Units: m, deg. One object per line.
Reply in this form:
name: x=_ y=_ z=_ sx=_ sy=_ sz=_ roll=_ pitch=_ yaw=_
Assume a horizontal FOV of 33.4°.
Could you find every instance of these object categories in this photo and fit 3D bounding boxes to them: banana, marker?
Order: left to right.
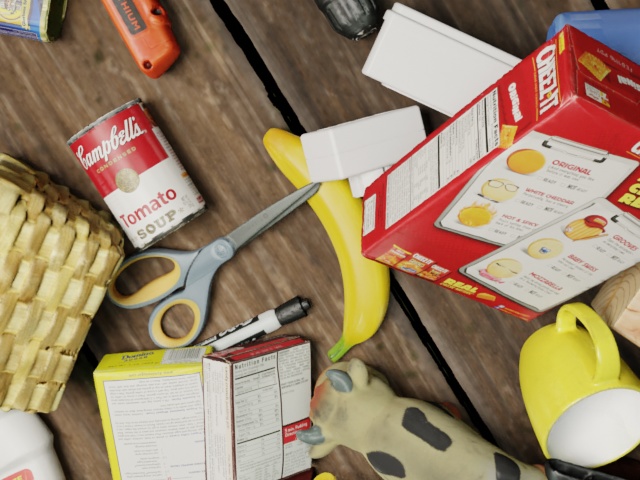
marker: x=-0.063 y=0.077 z=0.874 sx=0.121 sy=0.020 sz=0.020 roll=-26 pitch=96 yaw=7
banana: x=0.013 y=0.000 z=0.848 sx=0.069 sy=0.037 sz=0.198 roll=-16 pitch=97 yaw=4

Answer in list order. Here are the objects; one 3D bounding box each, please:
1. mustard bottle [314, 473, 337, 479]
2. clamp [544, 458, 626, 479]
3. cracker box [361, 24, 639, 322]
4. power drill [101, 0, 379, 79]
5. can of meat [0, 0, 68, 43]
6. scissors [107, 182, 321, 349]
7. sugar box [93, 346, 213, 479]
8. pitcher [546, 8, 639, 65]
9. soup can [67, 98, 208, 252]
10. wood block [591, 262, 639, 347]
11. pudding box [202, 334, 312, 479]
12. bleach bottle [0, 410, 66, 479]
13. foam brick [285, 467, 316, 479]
mustard bottle: x=0.035 y=0.254 z=0.826 sx=0.058 sy=0.096 sz=0.191 roll=-18 pitch=118 yaw=9
clamp: x=0.262 y=0.179 z=0.768 sx=0.171 sy=0.039 sz=0.120 roll=38 pitch=113 yaw=-7
cracker box: x=0.155 y=-0.034 z=0.734 sx=0.164 sy=0.072 sz=0.214 roll=22 pitch=142 yaw=-26
power drill: x=-0.068 y=-0.201 z=0.816 sx=0.188 sy=0.057 sz=0.184 roll=-30 pitch=91 yaw=5
can of meat: x=-0.241 y=-0.208 z=0.827 sx=0.084 sy=0.057 sz=0.102 roll=11 pitch=100 yaw=0
scissors: x=-0.077 y=0.027 z=0.857 sx=0.202 sy=0.016 sz=0.096 roll=-18 pitch=103 yaw=15
sugar box: x=-0.122 y=0.178 z=0.872 sx=0.093 sy=0.048 sz=0.176 roll=-5 pitch=108 yaw=5
pitcher: x=0.288 y=-0.121 z=0.768 sx=0.243 sy=0.145 sz=0.149 roll=1 pitch=55 yaw=7
soup can: x=-0.142 y=-0.051 z=0.838 sx=0.068 sy=0.068 sz=0.102 roll=-31 pitch=96 yaw=8
wood block: x=0.323 y=0.079 z=0.811 sx=0.206 sy=0.090 sz=0.091 roll=33 pitch=99 yaw=-1
pudding box: x=-0.049 y=0.138 z=0.846 sx=0.039 sy=0.089 sz=0.113 roll=5 pitch=100 yaw=44
bleach bottle: x=-0.254 y=0.240 z=0.893 sx=0.102 sy=0.068 sz=0.251 roll=-14 pitch=95 yaw=6
foam brick: x=-0.027 y=0.224 z=0.865 sx=0.051 sy=0.078 sz=0.053 roll=-11 pitch=96 yaw=7
